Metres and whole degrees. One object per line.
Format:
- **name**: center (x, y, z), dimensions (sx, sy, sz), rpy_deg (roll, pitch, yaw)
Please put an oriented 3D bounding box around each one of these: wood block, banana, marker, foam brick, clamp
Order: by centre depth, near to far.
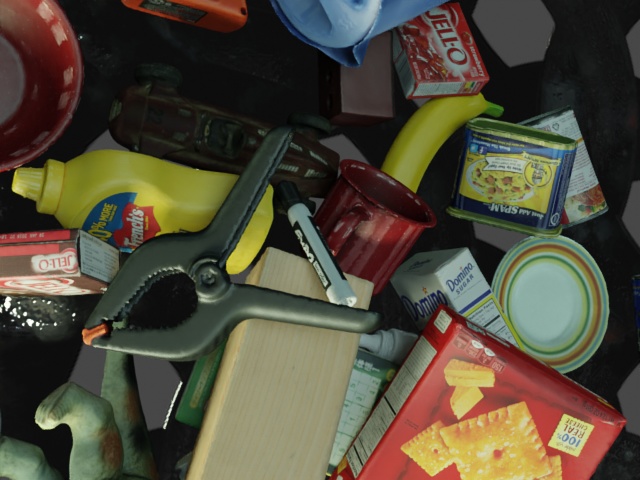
- **clamp**: center (-0.068, 0.035, 0.768), dimensions (0.210, 0.036, 0.164), rpy_deg (-32, 79, 0)
- **marker**: center (-0.005, 0.001, 0.813), dimensions (0.020, 0.020, 0.121), rpy_deg (-14, 57, -23)
- **wood block**: center (-0.035, 0.123, 0.816), dimensions (0.090, 0.090, 0.206), rpy_deg (19, 67, -9)
- **foam brick**: center (0.030, -0.140, 0.922), dimensions (0.051, 0.053, 0.078), rpy_deg (0, 85, -22)
- **banana**: center (0.094, -0.073, 0.952), dimensions (0.069, 0.037, 0.197), rpy_deg (44, 72, -14)

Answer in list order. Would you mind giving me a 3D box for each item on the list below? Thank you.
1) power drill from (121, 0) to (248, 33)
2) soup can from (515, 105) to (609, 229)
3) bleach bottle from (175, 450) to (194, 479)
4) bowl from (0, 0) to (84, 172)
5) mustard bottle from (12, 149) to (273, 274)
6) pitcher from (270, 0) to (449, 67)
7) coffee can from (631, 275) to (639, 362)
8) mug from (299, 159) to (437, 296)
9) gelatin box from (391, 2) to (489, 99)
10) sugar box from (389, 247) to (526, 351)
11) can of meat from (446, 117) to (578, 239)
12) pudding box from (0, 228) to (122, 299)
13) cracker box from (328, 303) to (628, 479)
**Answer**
- **power drill**: center (-0.087, -0.272, 0.882), dimensions (0.184, 0.057, 0.187), rpy_deg (10, 81, -21)
- **soup can**: center (0.216, -0.065, 0.985), dimensions (0.068, 0.069, 0.102), rpy_deg (-23, 95, -22)
- **bleach bottle**: center (-0.029, 0.271, 0.866), dimensions (0.102, 0.068, 0.251), rpy_deg (-36, 98, -22)
- **bowl**: center (-0.262, -0.126, 0.799), dimensions (0.161, 0.055, 0.162), rpy_deg (2, 86, -22)
- **mustard bottle**: center (-0.139, -0.026, 0.822), dimensions (0.191, 0.096, 0.058), rpy_deg (13, 55, -20)
- **pitcher**: center (0.075, -0.261, 0.883), dimensions (0.242, 0.149, 0.145), rpy_deg (-29, 70, -38)
- **coffee can**: center (0.354, 0.099, 1.011), dimensions (0.102, 0.103, 0.140), rpy_deg (-4, 88, -23)
- **mug**: center (0.032, -0.006, 0.869), dimensions (0.093, 0.117, 0.082), rpy_deg (36, 110, 10)
- **gelatin box**: center (0.101, -0.170, 0.948), dimensions (0.073, 0.030, 0.089), rpy_deg (-5, 63, -21)
- **sugar box**: center (0.134, 0.093, 0.927), dimensions (0.048, 0.093, 0.176), rpy_deg (-37, 99, -21)
- **can of meat**: center (0.169, -0.056, 0.937), dimensions (0.102, 0.057, 0.084), rpy_deg (14, 108, 18)
- **pudding box**: center (-0.200, 0.018, 0.770), dimensions (0.090, 0.113, 0.039), rpy_deg (-2, 83, 5)
- **cracker box**: center (0.114, 0.184, 0.850), dimensions (0.164, 0.072, 0.214), rpy_deg (31, 94, -10)
